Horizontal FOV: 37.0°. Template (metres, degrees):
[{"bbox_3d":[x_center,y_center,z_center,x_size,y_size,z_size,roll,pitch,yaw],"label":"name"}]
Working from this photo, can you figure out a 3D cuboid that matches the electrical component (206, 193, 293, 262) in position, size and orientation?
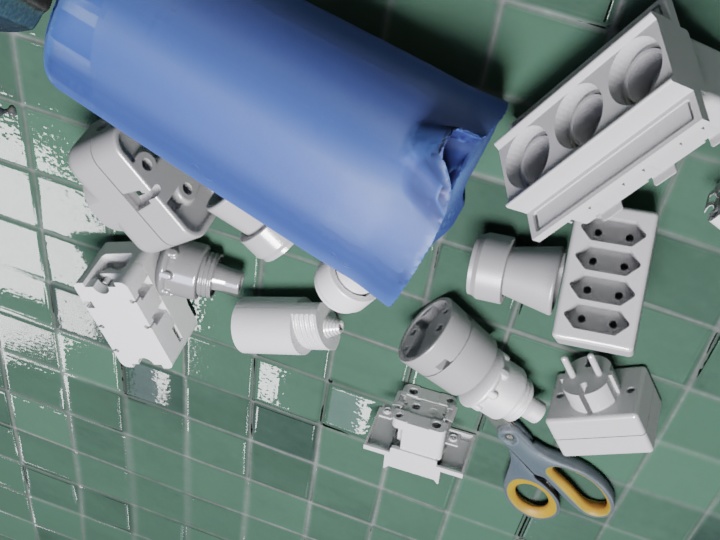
[{"bbox_3d":[-0.069,-0.039,0.728,0.045,0.045,0.055,-26,118,41],"label":"electrical component"}]

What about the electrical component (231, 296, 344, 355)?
[{"bbox_3d":[-0.050,0.041,0.799,0.081,0.043,0.043,0,132,26],"label":"electrical component"}]

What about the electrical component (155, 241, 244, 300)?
[{"bbox_3d":[-0.117,0.002,0.792,0.062,0.048,0.048,15,137,2],"label":"electrical component"}]

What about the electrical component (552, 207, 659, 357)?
[{"bbox_3d":[0.151,0.009,0.657,0.047,0.083,0.076,10,174,16],"label":"electrical component"}]

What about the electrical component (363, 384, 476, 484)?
[{"bbox_3d":[0.048,0.126,0.837,0.081,0.042,0.063,15,135,11],"label":"electrical component"}]

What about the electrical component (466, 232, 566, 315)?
[{"bbox_3d":[0.100,0.002,0.688,0.055,0.045,0.045,12,136,14],"label":"electrical component"}]

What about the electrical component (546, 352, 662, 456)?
[{"bbox_3d":[0.162,0.085,0.739,0.066,0.047,0.076,-9,127,32],"label":"electrical component"}]

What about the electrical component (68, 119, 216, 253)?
[{"bbox_3d":[-0.149,-0.061,0.737,0.059,0.053,0.095,-16,124,36],"label":"electrical component"}]

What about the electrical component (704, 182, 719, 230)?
[{"bbox_3d":[0.232,-0.031,0.597,0.064,0.042,0.081,37,136,-7],"label":"electrical component"}]

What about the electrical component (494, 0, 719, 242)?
[{"bbox_3d":[0.138,-0.075,0.576,0.063,0.078,0.121,14,145,-31],"label":"electrical component"}]

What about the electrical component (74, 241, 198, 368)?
[{"bbox_3d":[-0.169,0.024,0.829,0.050,0.055,0.089,-1,131,26],"label":"electrical component"}]

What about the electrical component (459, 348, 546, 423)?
[{"bbox_3d":[0.105,0.088,0.773,0.062,0.048,0.048,32,138,-18],"label":"electrical component"}]

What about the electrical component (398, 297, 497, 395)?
[{"bbox_3d":[0.063,0.055,0.752,0.047,0.055,0.055,38,136,-19],"label":"electrical component"}]

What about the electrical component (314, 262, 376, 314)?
[{"bbox_3d":[0.000,0.000,0.734,0.045,0.045,0.055,37,137,-12],"label":"electrical component"}]
